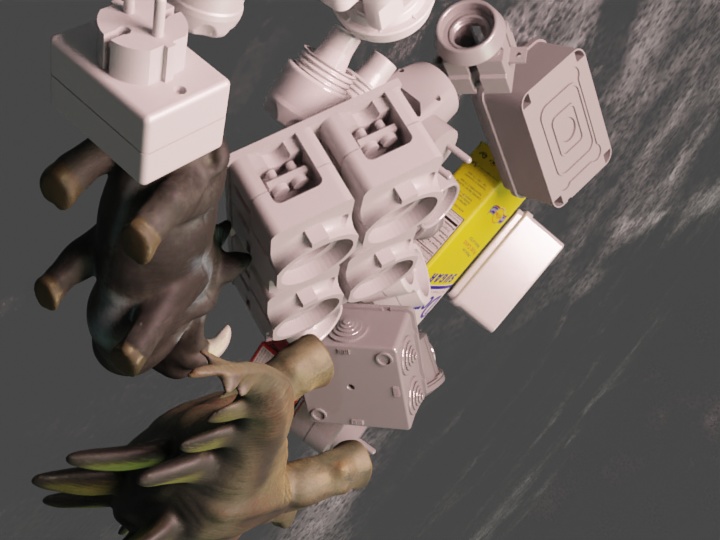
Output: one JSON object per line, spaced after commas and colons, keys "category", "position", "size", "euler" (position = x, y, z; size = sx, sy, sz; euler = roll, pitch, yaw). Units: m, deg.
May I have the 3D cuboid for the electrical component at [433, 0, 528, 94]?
{"category": "electrical component", "position": [0.078, -0.149, 0.725], "size": [0.055, 0.066, 0.048], "euler": [51, 45, -61]}

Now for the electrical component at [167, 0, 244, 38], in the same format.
{"category": "electrical component", "position": [-0.065, -0.137, 0.481], "size": [0.035, 0.035, 0.061], "euler": [-26, 147, -47]}

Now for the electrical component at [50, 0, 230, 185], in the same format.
{"category": "electrical component", "position": [-0.093, -0.090, 0.458], "size": [0.047, 0.066, 0.076], "euler": [-34, 154, -36]}

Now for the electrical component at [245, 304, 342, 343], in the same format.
{"category": "electrical component", "position": [-0.046, 0.023, 0.763], "size": [0.048, 0.055, 0.066], "euler": [-33, 153, -39]}

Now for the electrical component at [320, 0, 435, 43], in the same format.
{"category": "electrical component", "position": [0.010, -0.158, 0.567], "size": [0.078, 0.058, 0.057], "euler": [-45, 156, -13]}

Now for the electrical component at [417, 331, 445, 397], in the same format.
{"category": "electrical component", "position": [0.033, 0.091, 0.980], "size": [0.080, 0.051, 0.080], "euler": [-18, -172, 3]}

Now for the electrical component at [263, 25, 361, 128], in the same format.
{"category": "electrical component", "position": [-0.023, -0.107, 0.605], "size": [0.062, 0.043, 0.043], "euler": [-57, 158, 15]}

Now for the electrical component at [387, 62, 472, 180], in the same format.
{"category": "electrical component", "position": [0.037, -0.088, 0.708], "size": [0.077, 0.079, 0.043], "euler": [-41, 159, -23]}

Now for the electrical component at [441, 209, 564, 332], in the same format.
{"category": "electrical component", "position": [0.130, -0.002, 1.028], "size": [0.108, 0.056, 0.109], "euler": [-50, -175, 0]}

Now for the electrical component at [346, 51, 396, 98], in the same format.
{"category": "electrical component", "position": [-0.004, -0.103, 0.652], "size": [0.062, 0.043, 0.043], "euler": [-52, 159, 3]}

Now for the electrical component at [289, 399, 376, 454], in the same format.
{"category": "electrical component", "position": [-0.017, 0.142, 0.961], "size": [0.052, 0.074, 0.138], "euler": [-55, 173, -5]}

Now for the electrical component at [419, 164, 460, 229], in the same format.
{"category": "electrical component", "position": [0.039, -0.063, 0.791], "size": [0.066, 0.055, 0.048], "euler": [-45, 159, -13]}

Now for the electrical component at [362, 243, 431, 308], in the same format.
{"category": "electrical component", "position": [0.000, 0.000, 0.825], "size": [0.074, 0.052, 0.138], "euler": [-13, 162, 16]}

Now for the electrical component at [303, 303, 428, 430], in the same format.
{"category": "electrical component", "position": [-0.001, 0.074, 0.822], "size": [0.048, 0.100, 0.099], "euler": [-66, 152, -49]}

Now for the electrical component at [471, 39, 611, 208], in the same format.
{"category": "electrical component", "position": [0.143, -0.116, 0.849], "size": [0.078, 0.057, 0.113], "euler": [-42, 129, -20]}

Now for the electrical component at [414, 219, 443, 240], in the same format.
{"category": "electrical component", "position": [0.040, -0.041, 0.861], "size": [0.061, 0.035, 0.035], "euler": [-8, 134, -58]}

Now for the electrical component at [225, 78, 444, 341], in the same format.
{"category": "electrical component", "position": [-0.019, -0.024, 0.647], "size": [0.105, 0.060, 0.186], "euler": [-27, 164, -14]}
